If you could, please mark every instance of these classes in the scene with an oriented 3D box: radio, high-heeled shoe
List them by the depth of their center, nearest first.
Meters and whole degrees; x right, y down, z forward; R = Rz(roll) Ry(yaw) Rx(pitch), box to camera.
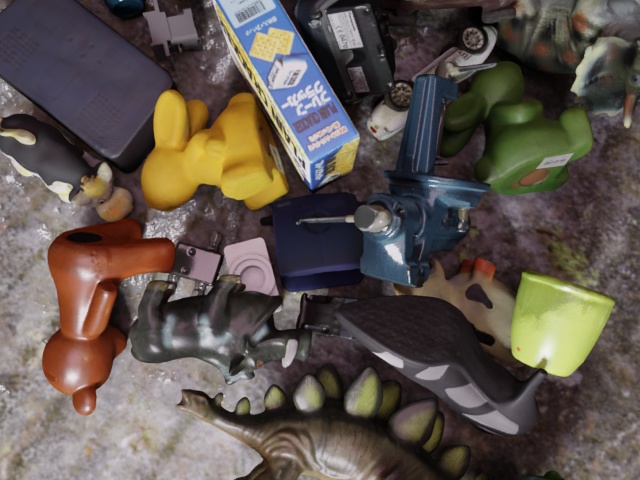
[{"bbox_3d":[0.125,0.142,0.587,0.249,0.145,0.086,20,50,4],"label":"high-heeled shoe"},{"bbox_3d":[-0.293,-0.203,0.670,0.229,0.073,0.131,38,81,1],"label":"radio"}]

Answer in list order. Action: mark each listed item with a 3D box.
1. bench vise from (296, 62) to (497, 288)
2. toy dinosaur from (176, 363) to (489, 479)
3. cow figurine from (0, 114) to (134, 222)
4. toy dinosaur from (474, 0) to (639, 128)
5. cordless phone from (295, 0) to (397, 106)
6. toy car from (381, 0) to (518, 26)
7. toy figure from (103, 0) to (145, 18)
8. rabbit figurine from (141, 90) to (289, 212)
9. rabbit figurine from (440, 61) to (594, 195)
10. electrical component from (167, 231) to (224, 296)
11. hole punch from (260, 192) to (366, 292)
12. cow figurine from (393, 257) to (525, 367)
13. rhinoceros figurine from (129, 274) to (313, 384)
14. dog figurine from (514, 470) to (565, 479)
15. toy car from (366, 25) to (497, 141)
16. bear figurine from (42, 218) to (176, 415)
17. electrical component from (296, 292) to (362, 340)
[{"bbox_3d":[0.108,-0.075,0.583,0.223,0.129,0.240,3,98,-43],"label":"bench vise"},{"bbox_3d":[0.064,0.257,0.606,0.471,0.105,0.198,28,77,-9],"label":"toy dinosaur"},{"bbox_3d":[-0.301,-0.088,0.640,0.167,0.098,0.068,32,75,2],"label":"cow figurine"},{"bbox_3d":[0.290,-0.269,0.662,0.131,0.405,0.192,-17,127,-29],"label":"toy dinosaur"},{"bbox_3d":[0.048,-0.266,0.638,0.089,0.146,0.184,-3,50,25],"label":"cordless phone"},{"bbox_3d":[0.152,-0.311,0.657,0.053,0.202,0.089,-31,125,-40],"label":"toy car"},{"bbox_3d":[-0.271,-0.369,0.703,0.064,0.058,0.154,-12,79,-43],"label":"toy figure"},{"bbox_3d":[-0.143,-0.099,0.643,0.173,0.122,0.162,-22,91,14],"label":"rabbit figurine"},{"bbox_3d":[0.229,-0.144,0.681,0.159,0.121,0.170,-14,65,2],"label":"rabbit figurine"},{"bbox_3d":[-0.156,0.029,0.667,0.063,0.021,0.094,18,82,1],"label":"electrical component"},{"bbox_3d":[-0.001,-0.002,0.648,0.142,0.092,0.115,-9,79,0],"label":"hole punch"},{"bbox_3d":[0.174,0.086,0.646,0.195,0.085,0.127,30,80,-3],"label":"cow figurine"},{"bbox_3d":[-0.102,0.095,0.568,0.190,0.073,0.112,4,73,-10],"label":"rhinoceros figurine"},{"bbox_3d":[0.157,0.287,0.531,0.219,0.108,0.191,36,71,-10],"label":"dog figurine"},{"bbox_3d":[0.143,-0.202,0.685,0.202,0.073,0.056,-38,93,-7],"label":"toy car"},{"bbox_3d":[-0.250,0.086,0.621,0.132,0.120,0.195,-13,113,-44],"label":"bear figurine"},{"bbox_3d":[0.041,0.091,0.619,0.119,0.074,0.047,5,81,26],"label":"electrical component"}]
